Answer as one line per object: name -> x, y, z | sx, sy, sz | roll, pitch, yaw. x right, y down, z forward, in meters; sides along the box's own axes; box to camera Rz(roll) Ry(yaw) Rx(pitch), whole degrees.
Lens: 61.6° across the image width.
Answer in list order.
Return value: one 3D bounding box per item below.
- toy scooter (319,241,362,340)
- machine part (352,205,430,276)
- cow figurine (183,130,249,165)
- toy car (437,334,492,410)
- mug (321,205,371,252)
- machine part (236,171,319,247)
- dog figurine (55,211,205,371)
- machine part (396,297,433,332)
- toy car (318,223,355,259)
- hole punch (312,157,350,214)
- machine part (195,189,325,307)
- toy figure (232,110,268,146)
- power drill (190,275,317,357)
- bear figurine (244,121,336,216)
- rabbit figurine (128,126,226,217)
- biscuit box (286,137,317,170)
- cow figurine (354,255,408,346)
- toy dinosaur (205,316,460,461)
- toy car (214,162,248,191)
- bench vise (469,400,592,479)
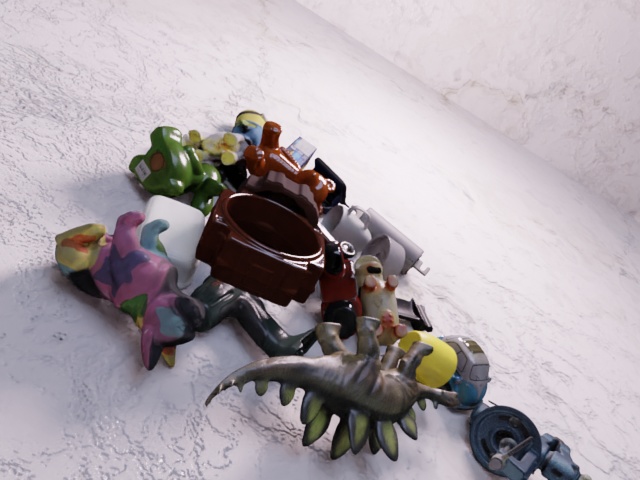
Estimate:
toy scooter -> 0.035, 0.086, 1.004 | 0.075, 0.183, 0.135 | -7, 9, 4
machine part -> 0.161, 0.003, 1.285 | 0.243, 0.079, 0.079 | 41, 31, 7
cow figurine -> -0.238, -0.201, 1.140 | 0.168, 0.068, 0.098 | 6, 15, 13
toy car -> 0.276, 0.242, 1.050 | 0.109, 0.103, 0.162 | 11, 41, -36
mug -> 0.072, -0.027, 1.218 | 0.107, 0.109, 0.081 | 34, 23, -29
machine part -> -0.091, -0.045, 1.019 | 0.179, 0.179, 0.056 | 27, 29, -14
dog figurine -> -0.262, 0.078, 0.749 | 0.108, 0.192, 0.219 | 57, 17, -76
machine part -> 0.179, 0.152, 1.139 | 0.139, 0.039, 0.084 | 21, 40, -26
toy car -> -0.002, -0.003, 1.120 | 0.202, 0.089, 0.053 | 46, 36, 19
hole punch -> -0.001, -0.117, 1.288 | 0.142, 0.092, 0.115 | 43, -11, 16
machine part -> -0.094, 0.006, 0.898 | 0.201, 0.087, 0.201 | 24, 23, -12
toy figure -> -0.176, -0.265, 1.315 | 0.089, 0.082, 0.180 | 32, 34, -11
power drill -> -0.095, 0.111, 0.889 | 0.207, 0.086, 0.232 | 45, 33, 8
bear figurine -> -0.061, -0.147, 1.171 | 0.196, 0.131, 0.120 | 30, 62, 8
rabbit figurine -> -0.245, -0.125, 1.030 | 0.159, 0.121, 0.170 | 45, 17, 26
biscuit box -> -0.071, -0.191, 1.333 | 0.059, 0.062, 0.203 | 36, 32, -2
cow figurine -> 0.106, 0.118, 1.047 | 0.085, 0.127, 0.195 | 0, 59, -13
toy dinosaur -> 0.049, 0.216, 0.795 | 0.471, 0.105, 0.198 | 22, 57, -31
toy car -> -0.161, -0.093, 1.122 | 0.073, 0.056, 0.202 | -16, 56, -45
bench vise -> 0.342, 0.367, 0.908 | 0.224, 0.129, 0.240 | 44, 14, 27
